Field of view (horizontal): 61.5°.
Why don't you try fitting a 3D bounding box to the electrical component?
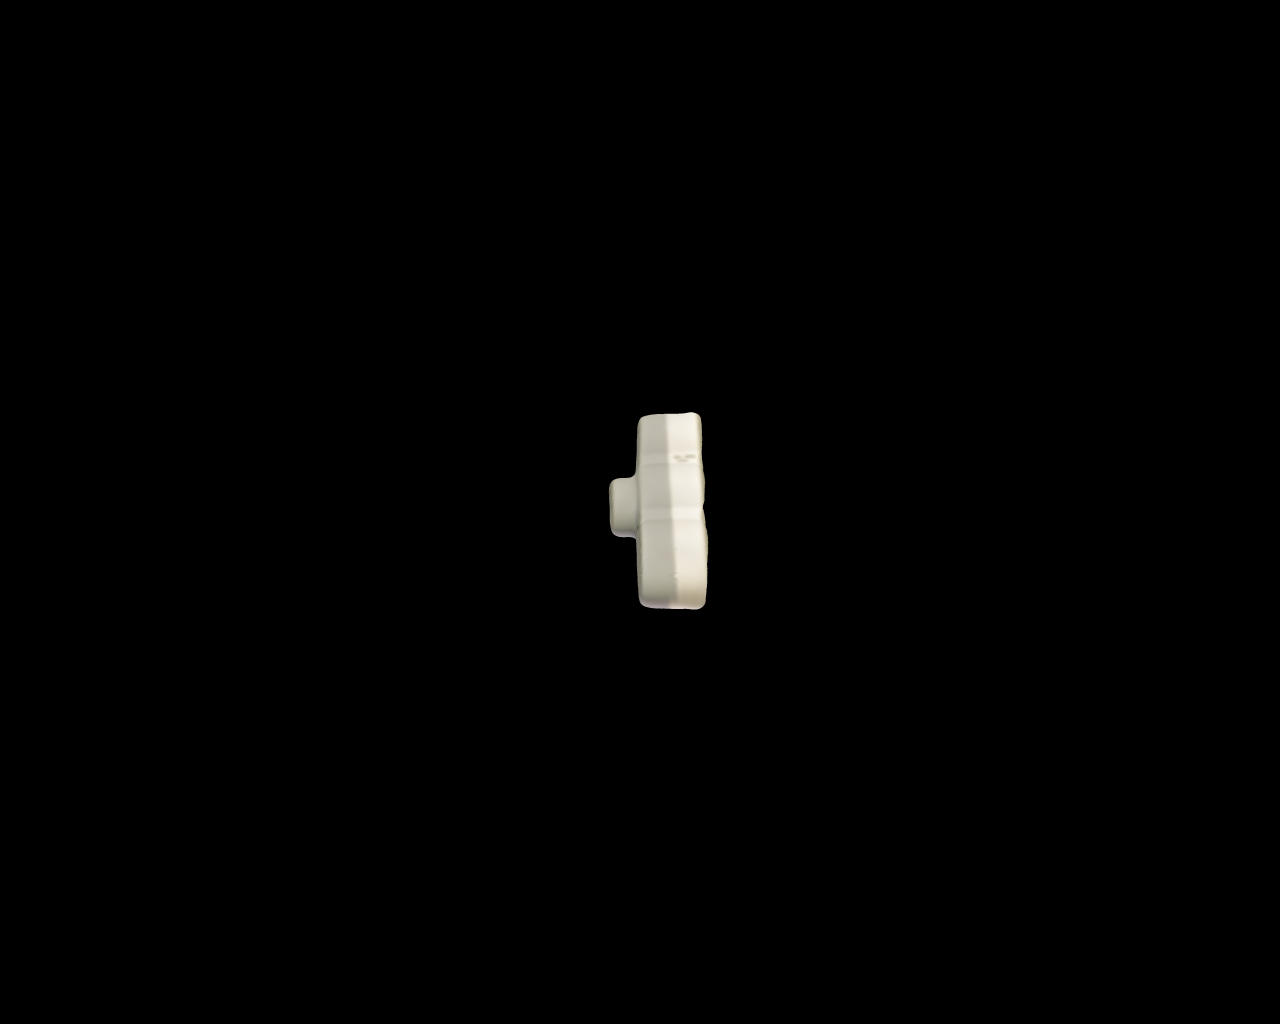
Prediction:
[{"bbox_3d":[0.001,-0.003,0.650,0.074,0.138,0.052,0,-39,0],"label":"electrical component"}]
